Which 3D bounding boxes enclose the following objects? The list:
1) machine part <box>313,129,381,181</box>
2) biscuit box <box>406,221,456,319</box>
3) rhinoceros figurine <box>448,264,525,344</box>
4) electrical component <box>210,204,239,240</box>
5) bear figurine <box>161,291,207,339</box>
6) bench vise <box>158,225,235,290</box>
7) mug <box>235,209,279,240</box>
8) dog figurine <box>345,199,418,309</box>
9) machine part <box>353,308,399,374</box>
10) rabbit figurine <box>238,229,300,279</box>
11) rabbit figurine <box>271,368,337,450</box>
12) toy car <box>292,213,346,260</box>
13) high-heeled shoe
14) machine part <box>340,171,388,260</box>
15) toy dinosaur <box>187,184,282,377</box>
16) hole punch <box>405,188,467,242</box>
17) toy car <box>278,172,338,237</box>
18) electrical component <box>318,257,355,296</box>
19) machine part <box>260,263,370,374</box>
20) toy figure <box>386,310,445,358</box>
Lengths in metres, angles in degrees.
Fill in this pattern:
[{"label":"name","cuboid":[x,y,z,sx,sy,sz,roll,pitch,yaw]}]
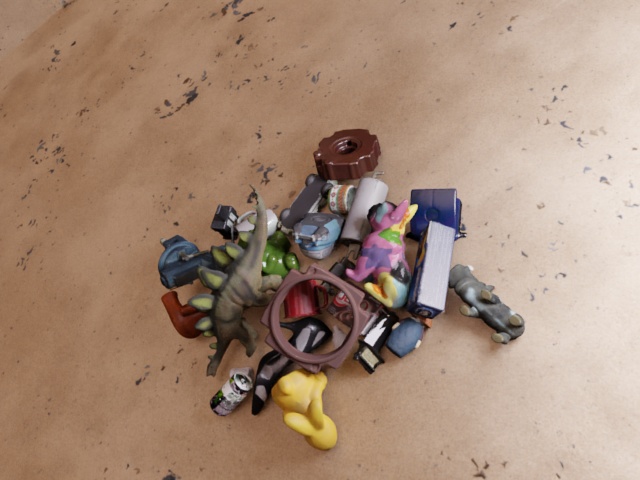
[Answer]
[{"label":"machine part","cuboid":[0.071,-0.224,1.392,0.179,0.055,0.179,-10,41,9]},{"label":"biscuit box","cuboid":[0.237,0.063,1.141,0.063,0.059,0.202,19,61,-5]},{"label":"rhinoceros figurine","cuboid":[0.338,0.125,1.098,0.190,0.112,0.073,45,117,22]},{"label":"electrical component","cuboid":[-0.261,-0.055,1.453,0.048,0.119,0.075,4,70,26]},{"label":"bear figurine","cuboid":[-0.281,0.157,1.356,0.196,0.120,0.132,-36,52,2]},{"label":"bench vise","cuboid":[-0.343,0.039,1.428,0.224,0.128,0.241,-35,43,-25]},{"label":"mug","cuboid":[-0.165,-0.037,1.430,0.107,0.080,0.110,-34,49,-9]},{"label":"dog figurine","cuboid":[0.163,0.020,1.189,0.192,0.108,0.219,37,103,28]},{"label":"machine part","cuboid":[0.126,0.217,1.171,0.039,0.084,0.139,4,55,54]},{"label":"rabbit figurine","cuboid":[-0.155,0.028,1.331,0.159,0.170,0.121,-25,56,11]},{"label":"rabbit figurine","cuboid":[-0.019,0.359,1.131,0.122,0.162,0.173,-29,74,-5]},{"label":"toy car","cuboid":[-0.003,-0.004,1.314,0.109,0.161,0.102,7,113,20]},{"label":"high-heeled shoe","cuboid":[-0.068,0.293,1.238,0.145,0.086,0.248,15,91,-4]},{"label":"machine part","cuboid":[0.108,-0.064,1.314,0.079,0.079,0.243,8,70,28]},{"label":"toy dinosaur","cuboid":[-0.188,0.108,1.235,0.471,0.198,0.105,-66,17,11]},{"label":"hole punch","cuboid":[0.265,-0.059,1.235,0.142,0.092,0.116,1,70,21]},{"label":"toy car","cuboid":[-0.032,-0.094,1.407,0.074,0.056,0.201,33,83,27]},{"label":"electrical component","cuboid":[0.039,0.088,1.275,0.045,0.078,0.102,40,83,-1]},{"label":"machine part","cuboid":[-0.011,0.167,1.154,0.201,0.087,0.201,32,89,4]},{"label":"toy figure","cuboid":[0.204,0.181,1.158,0.154,0.064,0.058,-48,18,-9]}]
